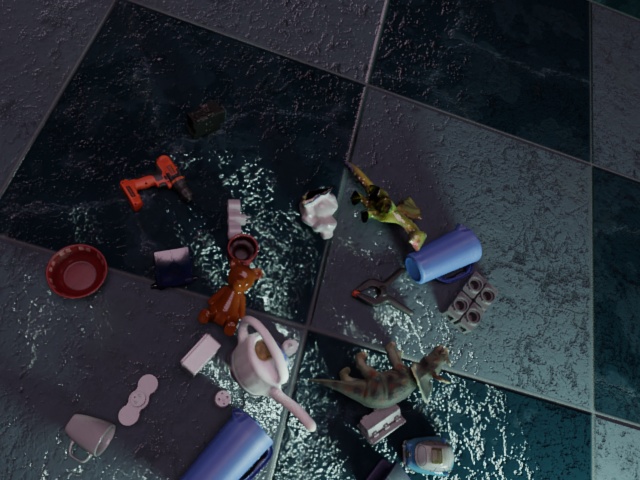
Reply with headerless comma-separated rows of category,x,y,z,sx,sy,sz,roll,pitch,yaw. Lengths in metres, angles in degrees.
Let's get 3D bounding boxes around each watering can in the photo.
watering can,-0.145,0.377,1.409,0.105,0.220,0.351,-19,74,-39

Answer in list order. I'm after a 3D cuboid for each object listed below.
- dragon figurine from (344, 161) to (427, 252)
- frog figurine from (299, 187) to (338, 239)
dragon figurine,0.245,-0.128,1.791,0.242,0.120,0.419,12,40,-35
frog figurine,0.005,-0.087,1.728,0.139,0.123,0.157,-37,116,-32
